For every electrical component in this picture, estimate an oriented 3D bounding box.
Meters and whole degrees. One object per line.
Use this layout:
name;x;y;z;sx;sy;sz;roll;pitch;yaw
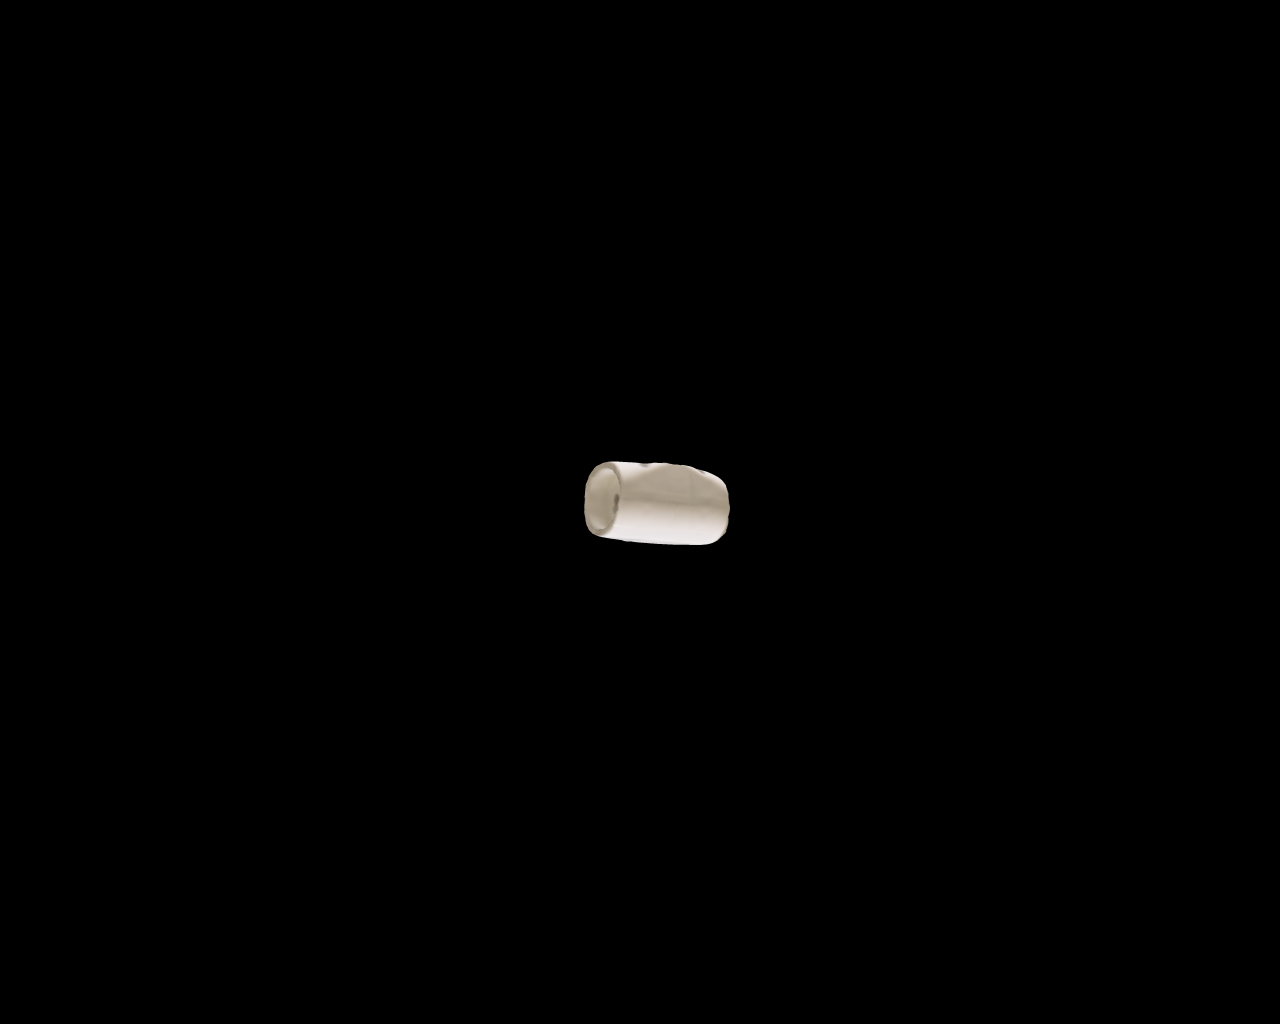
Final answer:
electrical component;0.001;-0.003;0.650;0.077;0.044;0.079;5;-10;-32
